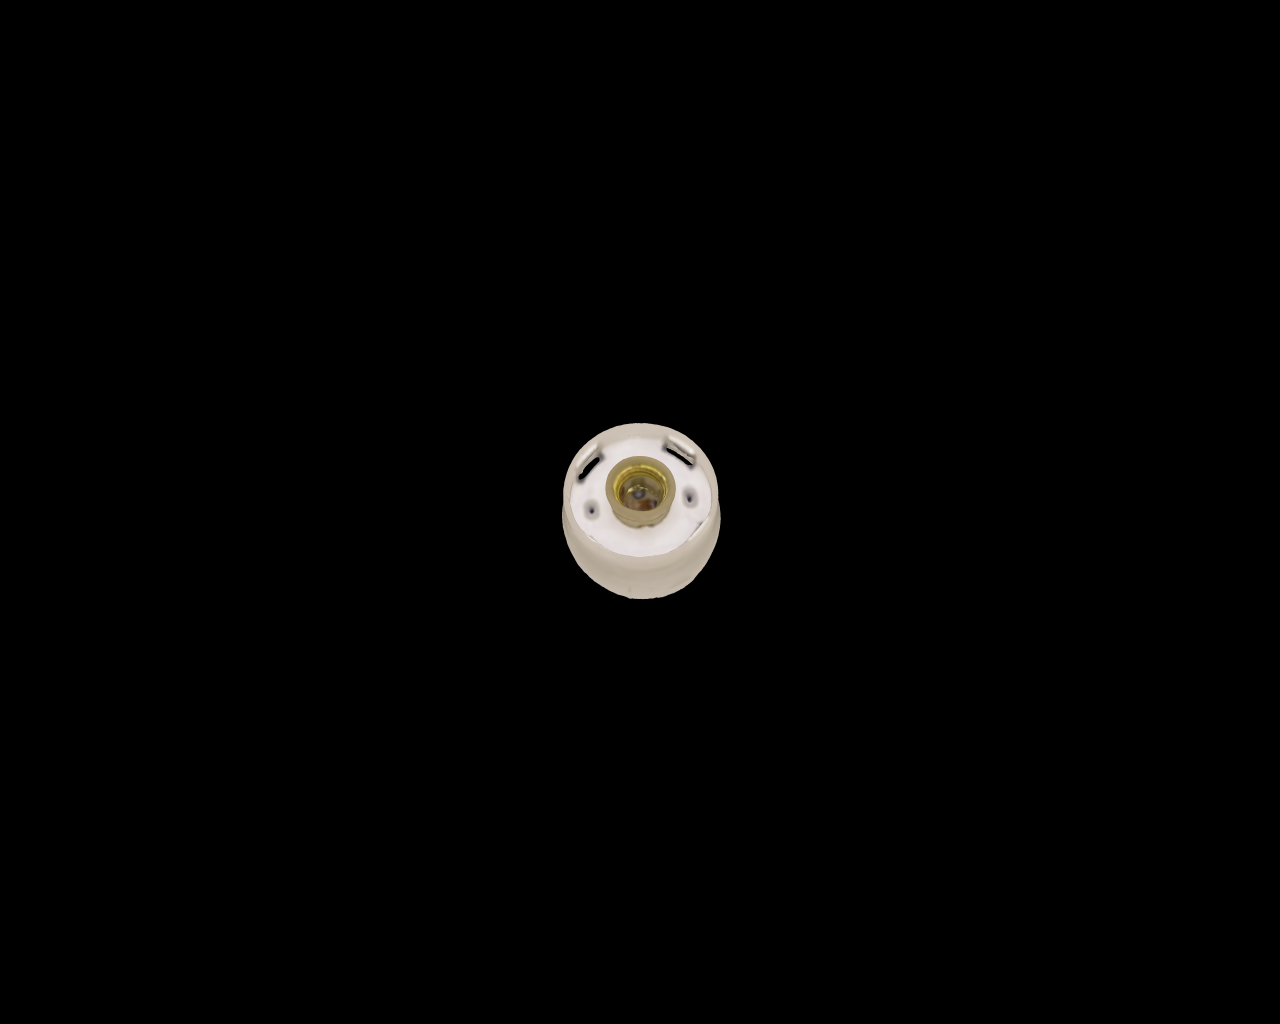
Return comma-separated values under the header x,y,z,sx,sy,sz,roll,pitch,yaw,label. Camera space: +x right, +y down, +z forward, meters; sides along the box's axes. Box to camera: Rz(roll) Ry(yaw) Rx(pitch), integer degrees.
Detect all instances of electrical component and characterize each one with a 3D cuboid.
x,y,z,sx,sy,sz,roll,pitch,yaw,label
0.001,-0.003,0.650,0.099,0.099,0.064,0,-24,0,electrical component
